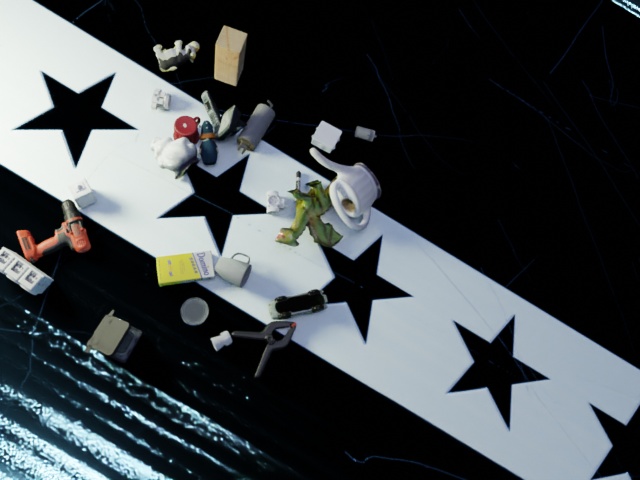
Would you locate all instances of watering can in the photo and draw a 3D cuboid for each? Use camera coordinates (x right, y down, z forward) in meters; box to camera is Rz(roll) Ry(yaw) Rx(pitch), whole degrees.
[{"bbox_3d":[0.101,-0.205,1.819,0.228,0.103,0.344,-42,111,-42],"label":"watering can"}]

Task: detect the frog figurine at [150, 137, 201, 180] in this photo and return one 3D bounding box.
[{"bbox_3d":[-0.504,-0.303,1.767,0.138,0.123,0.159,-45,97,-3],"label":"frog figurine"}]

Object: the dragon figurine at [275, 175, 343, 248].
[{"bbox_3d":[0.006,-0.092,1.830,0.414,0.121,0.242,-23,96,-34],"label":"dragon figurine"}]
